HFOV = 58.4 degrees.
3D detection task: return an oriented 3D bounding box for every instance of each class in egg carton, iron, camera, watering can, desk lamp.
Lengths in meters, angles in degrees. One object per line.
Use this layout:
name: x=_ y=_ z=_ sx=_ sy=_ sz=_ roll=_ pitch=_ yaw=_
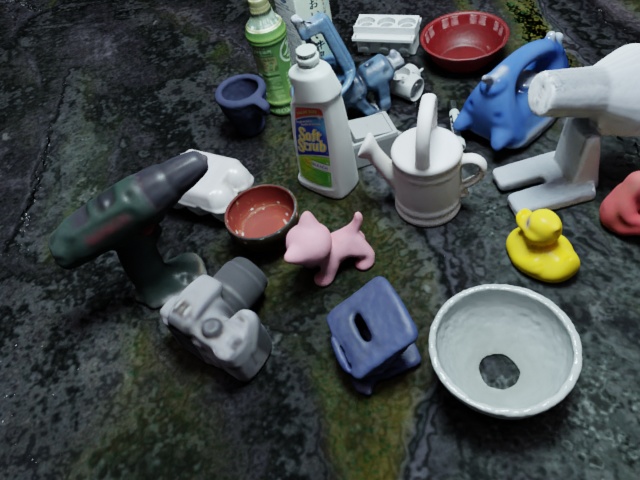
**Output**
egg carton: x=-0.187 y=-0.090 z=0.940 sx=0.150 sy=0.069 sz=0.107 roll=14 pitch=55 yaw=22
iron: x=0.333 y=-0.261 z=0.924 sx=0.259 sy=0.142 sz=0.118 roll=-40 pitch=54 yaw=-20
camera: x=-0.122 y=0.089 z=0.758 sx=0.142 sy=0.101 sz=0.137 roll=24 pitch=60 yaw=28
watering can: x=0.143 y=-0.115 z=0.810 sx=0.172 sy=0.194 sz=0.101 roll=-10 pitch=50 yaw=4
desk lamp: x=0.356 y=-0.152 z=0.782 sx=0.203 sy=0.214 sz=0.117 roll=-16 pitch=50 yaw=-2

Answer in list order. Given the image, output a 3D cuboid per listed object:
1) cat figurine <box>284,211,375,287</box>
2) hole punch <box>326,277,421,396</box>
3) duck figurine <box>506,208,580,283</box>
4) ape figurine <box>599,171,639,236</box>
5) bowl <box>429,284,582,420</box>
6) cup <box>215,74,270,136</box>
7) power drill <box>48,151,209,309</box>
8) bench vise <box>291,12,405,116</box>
cat figurine: x=0.007 y=0.003 z=0.791 sx=0.128 sy=0.118 sz=0.067 roll=-25 pitch=50 yaw=-8
hole punch: x=0.063 y=0.116 z=0.704 sx=0.101 sy=0.091 sz=0.108 roll=-23 pitch=50 yaw=-7
duck figurine: x=0.296 y=0.000 z=0.754 sx=0.077 sy=0.086 sz=0.104 roll=-33 pitch=52 yaw=-15
ape figurine: x=0.421 y=-0.053 z=0.767 sx=0.076 sy=0.092 sz=0.078 roll=13 pitch=55 yaw=22
bowl: x=0.210 y=0.138 z=0.666 sx=0.167 sy=0.075 sz=0.167 roll=-6 pitch=50 yaw=7
cup: x=-0.123 y=-0.230 z=1.025 sx=0.117 sy=0.095 sz=0.092 roll=33 pitch=64 yaw=32
power drill: x=-0.233 y=-0.004 z=0.788 sx=0.230 sy=0.209 sz=0.075 roll=-26 pitch=51 yaw=-10
bench vise: x=0.031 y=-0.300 z=0.968 sx=0.208 sy=0.220 sz=0.121 roll=-33 pitch=52 yaw=-15
